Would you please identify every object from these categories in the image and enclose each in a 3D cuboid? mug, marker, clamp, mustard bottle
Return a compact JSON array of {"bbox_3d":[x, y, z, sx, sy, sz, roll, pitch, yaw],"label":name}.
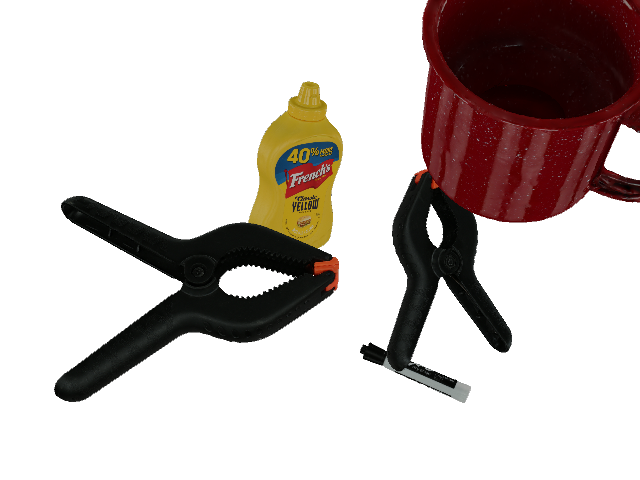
[{"bbox_3d":[0.095,-0.055,0.443,0.117,0.093,0.081,31,-26,16],"label":"mug"},{"bbox_3d":[0.098,0.137,1.112,0.121,0.020,0.020,23,5,12],"label":"marker"},{"bbox_3d":[-0.094,0.024,0.773,0.210,0.164,0.036,-10,-31,-7],"label":"clamp"},{"bbox_3d":[-0.023,-0.079,1.154,0.096,0.192,0.058,-8,33,-29],"label":"mustard bottle"},{"bbox_3d":[0.093,0.027,0.898,0.120,0.171,0.039,-16,-1,-33],"label":"clamp"}]
